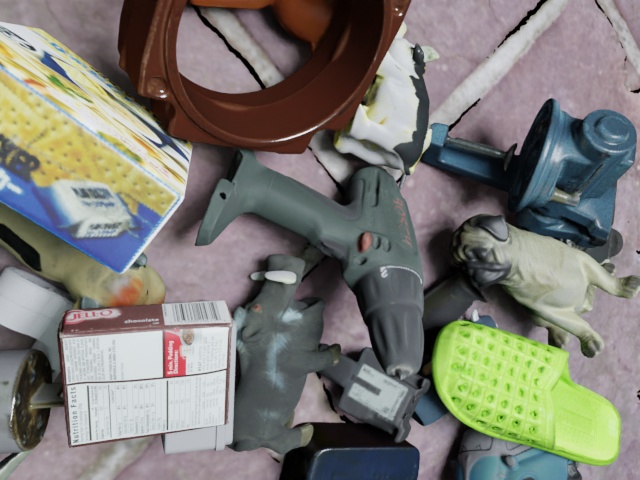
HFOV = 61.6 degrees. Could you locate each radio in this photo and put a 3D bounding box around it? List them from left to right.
[{"bbox_3d":[0.016,0.313,0.561,0.131,0.073,0.229,13,86,-22],"label":"radio"}]

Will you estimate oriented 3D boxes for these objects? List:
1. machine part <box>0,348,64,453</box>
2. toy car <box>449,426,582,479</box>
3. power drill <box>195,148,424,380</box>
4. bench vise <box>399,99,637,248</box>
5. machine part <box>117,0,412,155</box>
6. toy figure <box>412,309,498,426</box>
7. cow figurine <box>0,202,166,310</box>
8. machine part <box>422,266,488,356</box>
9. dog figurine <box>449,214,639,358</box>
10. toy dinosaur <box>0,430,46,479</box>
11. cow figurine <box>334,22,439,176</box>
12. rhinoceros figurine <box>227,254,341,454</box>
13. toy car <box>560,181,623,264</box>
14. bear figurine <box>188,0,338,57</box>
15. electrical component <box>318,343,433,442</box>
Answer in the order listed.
[{"bbox_3d":[-0.296,0.121,0.392,0.243,0.079,0.079,0,93,-7],"label":"machine part"},{"bbox_3d":[0.223,0.256,0.632,0.161,0.109,0.103,-7,73,-31],"label":"toy car"},{"bbox_3d":[-0.001,-0.001,0.485,0.207,0.086,0.232,16,44,-7],"label":"power drill"},{"bbox_3d":[0.213,-0.077,0.592,0.241,0.223,0.129,18,79,8],"label":"bench vise"},{"bbox_3d":[-0.042,-0.171,0.426,0.201,0.087,0.201,2,130,-37],"label":"machine part"},{"bbox_3d":[0.159,0.147,0.623,0.154,0.064,0.058,-40,61,-17],"label":"toy figure"},{"bbox_3d":[-0.202,-0.004,0.423,0.194,0.127,0.085,45,79,-16],"label":"cow figurine"},{"bbox_3d":[0.125,0.081,0.615,0.139,0.039,0.084,-31,99,-17],"label":"machine part"},{"bbox_3d":[0.234,0.032,0.624,0.191,0.172,0.121,31,82,3],"label":"dog figurine"},{"bbox_3d":[-0.355,0.319,0.384,0.192,0.131,0.404,19,79,-23],"label":"toy dinosaur"},{"bbox_3d":[0.081,-0.151,0.552,0.098,0.068,0.167,23,68,-13],"label":"cow figurine"},{"bbox_3d":[-0.045,0.109,0.527,0.112,0.073,0.190,16,84,-19],"label":"rhinoceros figurine"},{"bbox_3d":[0.352,-0.056,0.696,0.073,0.056,0.201,2,93,-30],"label":"toy car"},{"bbox_3d":[-0.043,-0.247,0.482,0.196,0.132,0.120,23,83,-16],"label":"bear figurine"},{"bbox_3d":[0.051,0.153,0.571,0.119,0.047,0.075,21,84,23],"label":"electrical component"}]
